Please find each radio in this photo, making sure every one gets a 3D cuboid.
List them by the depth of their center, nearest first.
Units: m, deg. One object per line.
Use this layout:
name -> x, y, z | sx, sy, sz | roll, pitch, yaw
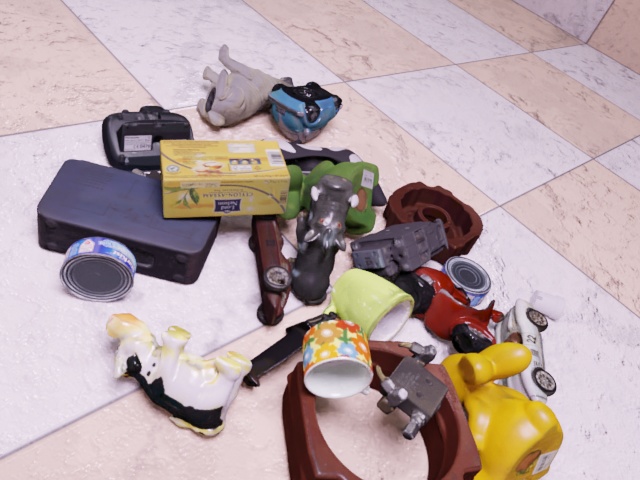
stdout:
radio -> -0.261, -0.026, 0.751 | 0.230, 0.073, 0.131 | 14, 42, -7

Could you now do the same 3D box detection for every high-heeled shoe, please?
high-heeled shoe -> -0.011, -0.111, 0.948 | 0.249, 0.086, 0.145 | 34, 44, 22

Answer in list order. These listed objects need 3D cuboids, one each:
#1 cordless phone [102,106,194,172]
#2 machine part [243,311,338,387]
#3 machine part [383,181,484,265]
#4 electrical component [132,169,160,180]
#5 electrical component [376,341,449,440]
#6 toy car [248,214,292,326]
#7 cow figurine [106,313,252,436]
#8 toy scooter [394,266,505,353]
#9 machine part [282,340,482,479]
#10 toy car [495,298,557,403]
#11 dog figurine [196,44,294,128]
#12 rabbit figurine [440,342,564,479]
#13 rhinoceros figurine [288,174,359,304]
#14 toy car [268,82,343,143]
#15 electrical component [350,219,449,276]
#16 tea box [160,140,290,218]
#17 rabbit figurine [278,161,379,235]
cordless phone -> -0.306, -0.195, 0.924 | 0.146, 0.088, 0.184 | -9, 38, -30
machine part -> -0.044, 0.135, 0.678 | 0.139, 0.084, 0.039 | -31, 94, -33
machine part -> 0.201, -0.032, 0.973 | 0.179, 0.056, 0.179 | 11, 42, -10
electrical component -> -0.263, -0.080, 0.846 | 0.094, 0.021, 0.063 | 27, 42, 5
electrical component -> 0.102, 0.160, 0.598 | 0.078, 0.045, 0.102 | 39, 43, 21
toy car -> -0.069, 0.029, 0.761 | 0.053, 0.089, 0.202 | 1, 43, -17
cow figurine -> -0.171, 0.147, 0.602 | 0.167, 0.098, 0.068 | 23, -2, 4
toy scooter -> 0.205, 0.100, 0.810 | 0.135, 0.075, 0.184 | -8, 39, -41
machine part -> 0.064, 0.218, 0.618 | 0.201, 0.087, 0.202 | 5, 42, -19
toy car -> 0.292, 0.171, 0.777 | 0.056, 0.073, 0.202 | 24, 40, -3
dog figurine -> -0.132, -0.270, 1.065 | 0.190, 0.121, 0.172 | 18, 72, -31
rabbit figurine -> 0.203, 0.202, 0.668 | 0.122, 0.162, 0.173 | -13, 33, -19
rhinoceros figurine -> -0.002, -0.002, 0.756 | 0.073, 0.190, 0.112 | 14, 22, -4
toy car -> -0.034, -0.249, 1.066 | 0.109, 0.102, 0.161 | 36, 37, 21
electrical component -> 0.116, 0.014, 0.837 | 0.134, 0.115, 0.058 | -23, 98, -42
tea box -> -0.135, -0.087, 0.750 | 0.170, 0.068, 0.098 | -3, 43, -15
rabbit figurine -> -0.011, -0.067, 0.869 | 0.170, 0.121, 0.159 | 5, 8, 33
